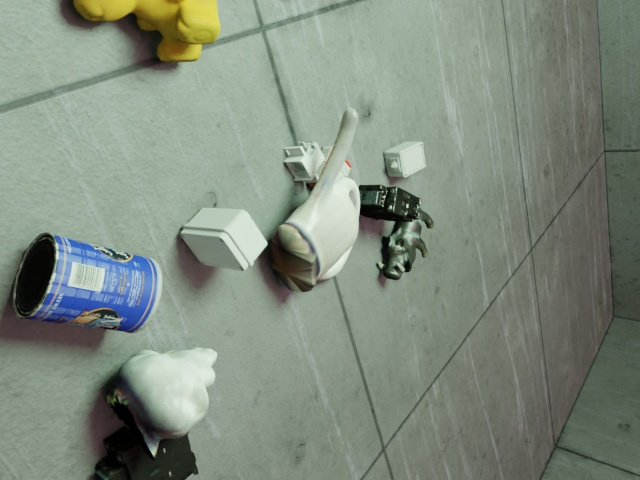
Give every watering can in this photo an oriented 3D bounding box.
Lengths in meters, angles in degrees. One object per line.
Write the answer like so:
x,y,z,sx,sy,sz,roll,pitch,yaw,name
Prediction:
0.003,-0.047,0.925,0.228,0.105,0.339,-43,145,-38,watering can

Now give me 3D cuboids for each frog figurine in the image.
-0.204,0.200,0.728,0.162,0.138,0.120,-35,136,-39,frog figurine
